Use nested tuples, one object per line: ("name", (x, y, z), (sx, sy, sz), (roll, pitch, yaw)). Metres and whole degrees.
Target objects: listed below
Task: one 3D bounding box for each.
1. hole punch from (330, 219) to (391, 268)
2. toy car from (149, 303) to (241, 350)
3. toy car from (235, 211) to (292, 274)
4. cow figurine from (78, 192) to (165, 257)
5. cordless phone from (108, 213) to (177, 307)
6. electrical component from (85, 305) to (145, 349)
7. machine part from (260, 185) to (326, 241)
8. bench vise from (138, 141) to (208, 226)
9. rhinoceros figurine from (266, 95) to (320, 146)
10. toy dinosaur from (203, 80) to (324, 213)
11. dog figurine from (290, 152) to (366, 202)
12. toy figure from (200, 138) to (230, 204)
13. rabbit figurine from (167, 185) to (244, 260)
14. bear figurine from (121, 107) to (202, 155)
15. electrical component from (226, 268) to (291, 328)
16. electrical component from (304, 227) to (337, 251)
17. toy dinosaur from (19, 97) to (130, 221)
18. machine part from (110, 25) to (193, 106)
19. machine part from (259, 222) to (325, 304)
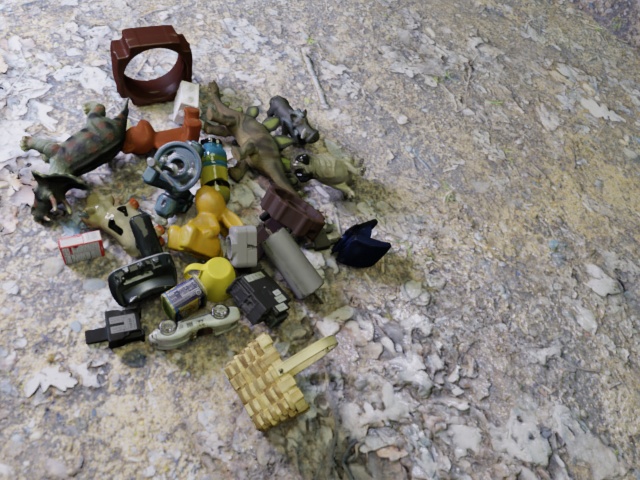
("hole punch", (0.104, 0.018, 1.362), (0.116, 0.142, 0.092), (-16, 69, -37))
("toy car", (-0.272, 0.192, 1.174), (0.202, 0.073, 0.056), (-15, 65, -24))
("toy car", (-0.150, 0.007, 1.335), (0.089, 0.053, 0.202), (45, 57, -12))
("cow figurine", (-0.471, -0.037, 1.252), (0.195, 0.085, 0.127), (43, 54, 8))
("cordless phone", (-0.404, 0.041, 1.180), (0.146, 0.089, 0.184), (-22, 93, -27))
("electrical component", (-0.438, 0.188, 1.144), (0.119, 0.047, 0.075), (-5, 61, -21))
("machine part", (-0.068, -0.070, 1.339), (0.179, 0.056, 0.179), (32, 14, -9))
("bench vise", (-0.353, -0.138, 1.243), (0.129, 0.240, 0.223), (38, 92, 5))
("rhinoceros figurine", (-0.073, -0.335, 1.528), (0.073, 0.112, 0.190), (-23, 61, -37))
("toy dinosaur", (-0.163, -0.244, 1.455), (0.198, 0.105, 0.471), (-27, 81, -33))
("dog figurine", (0.013, -0.195, 1.455), (0.190, 0.172, 0.121), (20, 96, -8))
("toy figure", (-0.272, -0.172, 1.367), (0.082, 0.089, 0.180), (-1, 81, -14))
("rabbit figurine", (-0.263, -0.042, 1.275), (0.162, 0.122, 0.173), (16, 72, -27))
("bear figurine", (-0.414, -0.278, 1.391), (0.196, 0.131, 0.120), (7, 33, -17))
("electrical component", (-0.132, 0.137, 1.228), (0.134, 0.058, 0.115), (48, 26, 15))
("electrical component", (-0.003, -0.004, 1.404), (0.094, 0.021, 0.063), (-13, 64, -22))
("toy dinosaur", (-0.553, -0.221, 1.289), (0.192, 0.131, 0.405), (30, 60, 17))
("machine part", (-0.452, -0.469, 1.445), (0.201, 0.201, 0.087), (-16, 63, -24))
("machine part", (-0.067, 0.056, 1.289), (0.079, 0.079, 0.243), (-38, 92, -31))
